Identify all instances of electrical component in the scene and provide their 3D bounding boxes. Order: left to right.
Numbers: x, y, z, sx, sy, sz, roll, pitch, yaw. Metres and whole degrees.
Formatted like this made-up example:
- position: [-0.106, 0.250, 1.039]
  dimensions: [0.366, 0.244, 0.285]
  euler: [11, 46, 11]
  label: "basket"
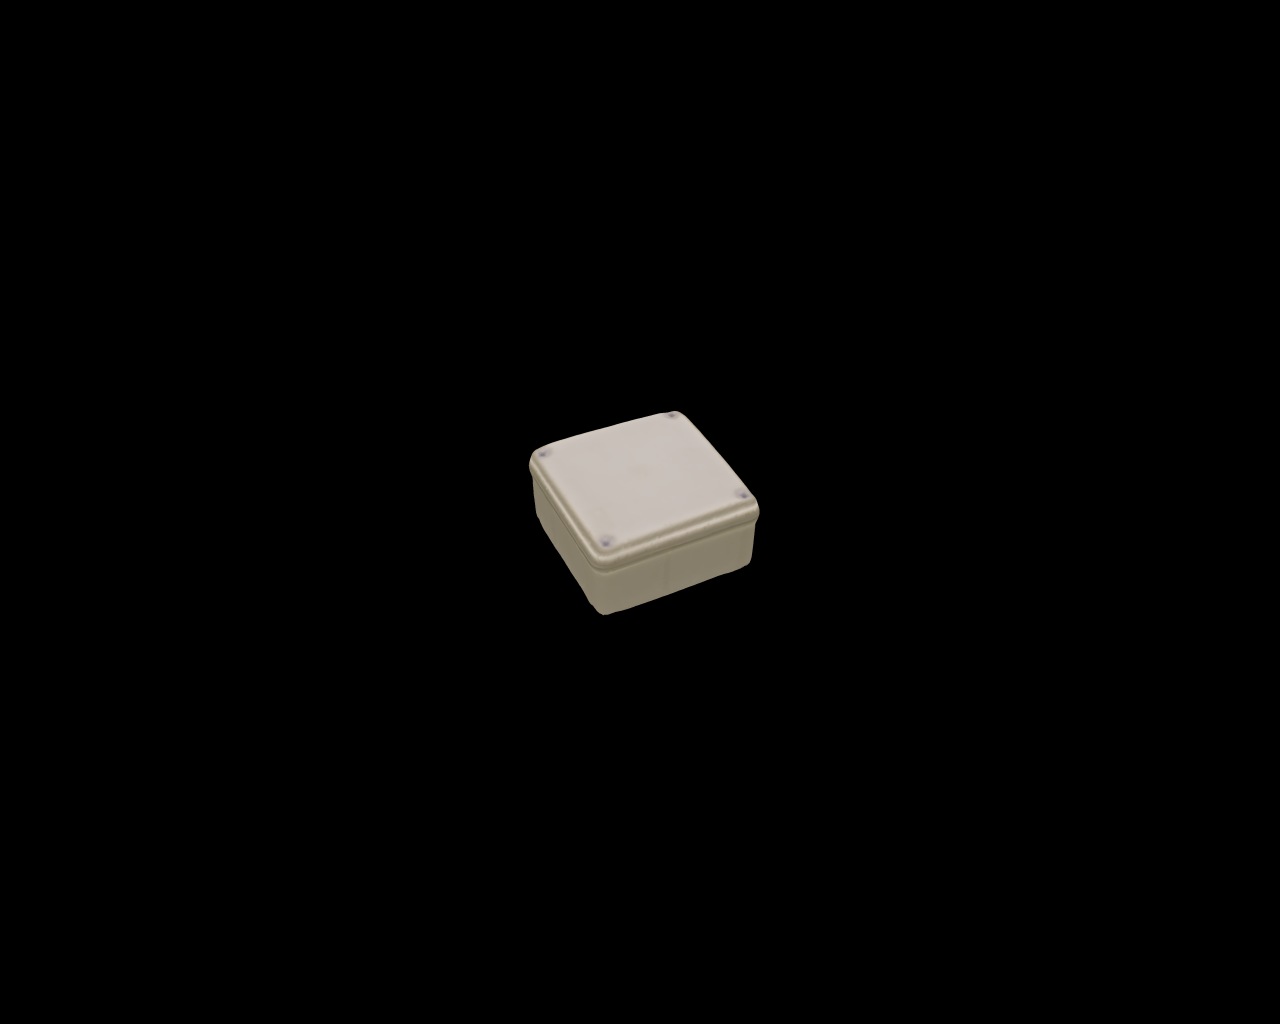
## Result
- position: [0.001, -0.003, 0.650]
  dimensions: [0.109, 0.056, 0.109]
  euler: [-18, 44, -19]
  label: "electrical component"
